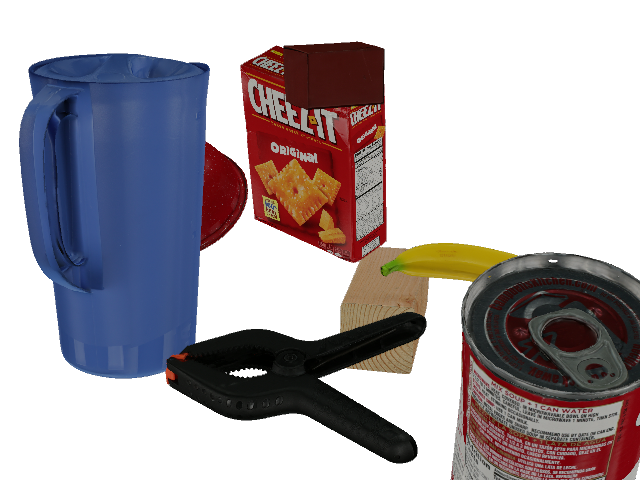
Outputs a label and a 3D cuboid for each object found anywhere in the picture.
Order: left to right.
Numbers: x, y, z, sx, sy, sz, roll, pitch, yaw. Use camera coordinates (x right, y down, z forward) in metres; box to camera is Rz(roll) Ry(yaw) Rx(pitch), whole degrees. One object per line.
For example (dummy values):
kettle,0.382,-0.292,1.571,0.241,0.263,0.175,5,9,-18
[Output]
pitcher,-0.157,-0.018,0.821,0.149,0.243,0.145,-5,19,-20
bowl,-0.153,-0.054,1.022,0.162,0.162,0.055,0,-43,11
clamp,-0.016,0.100,0.833,0.210,0.036,0.164,6,31,13
cracker box,-0.008,-0.097,1.233,0.164,0.214,0.072,25,45,33
foam brick,0.012,-0.147,0.951,0.078,0.051,0.053,-7,19,-23
wood block,0.086,0.085,1.379,0.091,0.090,0.206,4,20,9
banana,0.164,0.034,1.101,0.198,0.037,0.069,7,38,10
soup can,0.081,0.065,0.380,0.068,0.102,0.068,-1,39,1
